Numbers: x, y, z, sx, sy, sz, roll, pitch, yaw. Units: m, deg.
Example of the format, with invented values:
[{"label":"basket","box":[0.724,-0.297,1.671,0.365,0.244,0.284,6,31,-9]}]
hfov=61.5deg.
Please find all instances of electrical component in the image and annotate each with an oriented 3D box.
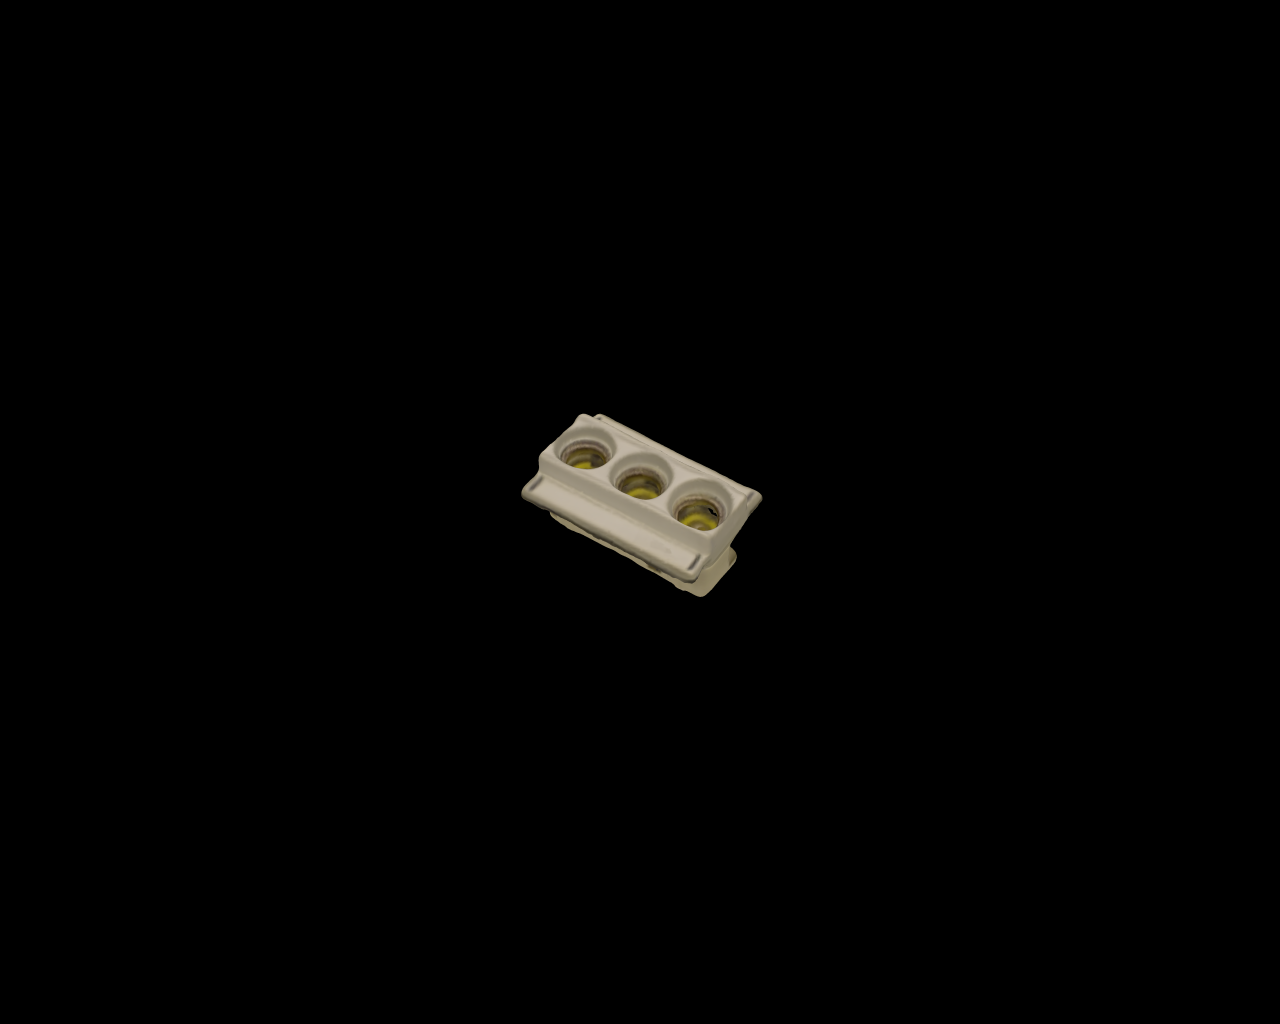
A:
[{"label":"electrical component","box":[0.001,-0.003,0.650,0.121,0.063,0.079,27,53,22]}]
